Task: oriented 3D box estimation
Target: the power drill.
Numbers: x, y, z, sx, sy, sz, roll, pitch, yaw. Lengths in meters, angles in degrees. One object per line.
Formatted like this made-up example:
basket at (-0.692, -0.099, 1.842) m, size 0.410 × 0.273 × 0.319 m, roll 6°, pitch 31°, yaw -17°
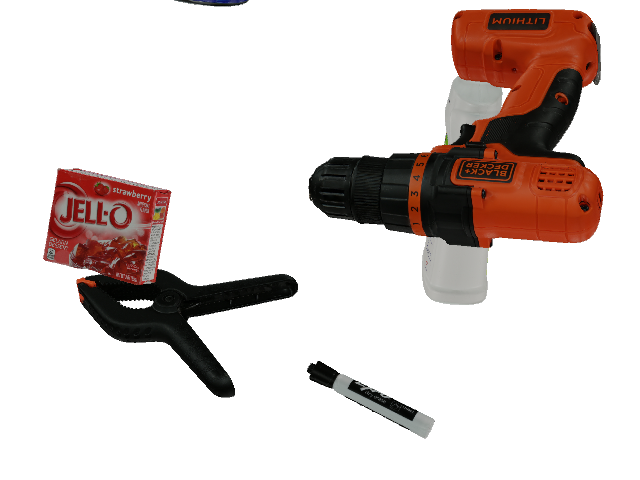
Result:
power drill at (0.101, -0.075, 0.700) m, size 0.185 × 0.187 × 0.057 m, roll 7°, pitch -39°, yaw 21°

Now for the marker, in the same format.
marker at (0.042, 0.138, 0.938) m, size 0.121 × 0.020 × 0.020 m, roll 25°, pitch 8°, yaw 17°

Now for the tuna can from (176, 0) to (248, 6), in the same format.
tuna can at (-0.094, -0.209, 0.829) m, size 0.086 × 0.034 × 0.086 m, roll 8°, pitch 24°, yaw -4°

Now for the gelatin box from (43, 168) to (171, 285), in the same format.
gelatin box at (-0.164, -0.012, 0.814) m, size 0.089 × 0.073 × 0.030 m, roll 14°, pitch 7°, yaw 19°

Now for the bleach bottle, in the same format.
bleach bottle at (0.149, -0.065, 1.089) m, size 0.068 × 0.251 × 0.102 m, roll 3°, pitch 30°, yaw -1°

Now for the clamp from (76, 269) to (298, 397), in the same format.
clamp at (-0.141, 0.075, 1.015) m, size 0.210 × 0.036 × 0.164 m, roll 8°, pitch 37°, yaw 11°
